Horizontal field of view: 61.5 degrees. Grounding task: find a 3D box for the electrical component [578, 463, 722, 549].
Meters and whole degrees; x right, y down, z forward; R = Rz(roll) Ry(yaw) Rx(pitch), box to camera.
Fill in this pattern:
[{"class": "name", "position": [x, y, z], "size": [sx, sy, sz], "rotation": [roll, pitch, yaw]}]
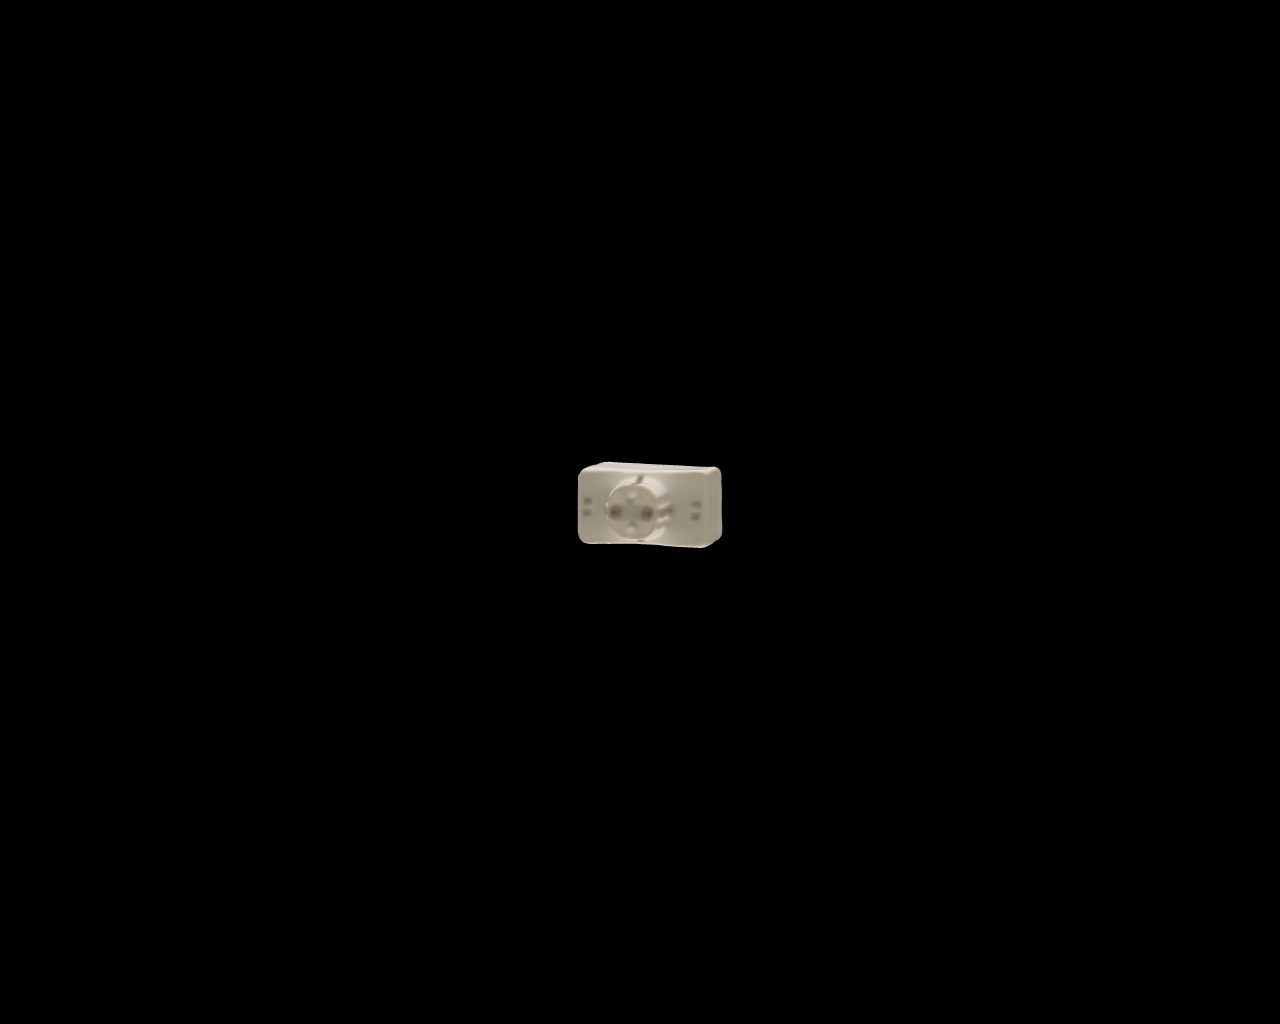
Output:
[{"class": "electrical component", "position": [0.001, -0.003, 0.650], "size": [0.083, 0.047, 0.076], "rotation": [2, 8, 18]}]
